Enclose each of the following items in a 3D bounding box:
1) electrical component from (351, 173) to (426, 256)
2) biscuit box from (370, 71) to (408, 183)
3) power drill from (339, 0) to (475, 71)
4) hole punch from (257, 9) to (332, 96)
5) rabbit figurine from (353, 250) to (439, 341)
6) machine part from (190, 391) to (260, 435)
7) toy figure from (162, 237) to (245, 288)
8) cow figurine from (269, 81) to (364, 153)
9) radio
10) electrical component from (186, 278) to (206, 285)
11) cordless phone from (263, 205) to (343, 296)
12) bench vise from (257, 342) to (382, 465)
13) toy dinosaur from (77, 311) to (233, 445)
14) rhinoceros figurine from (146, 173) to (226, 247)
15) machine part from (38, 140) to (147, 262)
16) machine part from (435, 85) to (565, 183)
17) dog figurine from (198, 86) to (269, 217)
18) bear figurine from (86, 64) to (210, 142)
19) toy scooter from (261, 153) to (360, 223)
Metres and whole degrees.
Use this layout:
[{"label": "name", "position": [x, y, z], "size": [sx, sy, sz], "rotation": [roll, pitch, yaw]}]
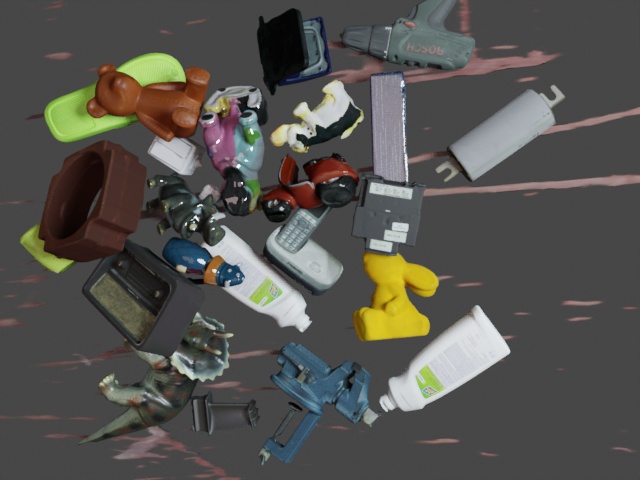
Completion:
[{"label": "electrical component", "position": [0.115, -0.041, 0.927], "size": [0.115, 0.058, 0.134], "rotation": [12, 106, 8]}, {"label": "biscuit box", "position": [0.125, -0.195, 0.962], "size": [0.063, 0.059, 0.202], "rotation": [-1, 95, 9]}, {"label": "power drill", "position": [0.170, -0.405, 0.929], "size": [0.232, 0.086, 0.207], "rotation": [20, 93, 5]}, {"label": "hole punch", "position": [-0.046, -0.343, 0.973], "size": [0.116, 0.092, 0.142], "rotation": [-6, 97, 40]}, {"label": "rabbit figurine", "position": [0.130, 0.090, 0.962], "size": [0.162, 0.121, 0.173], "rotation": [-11, 74, 6]}, {"label": "machine part", "position": [-0.191, 0.344, 1.066], "size": [0.139, 0.039, 0.084], "rotation": [-1, 87, 10]}, {"label": "toy figure", "position": [-0.205, 0.044, 0.963], "size": [0.154, 0.057, 0.064], "rotation": [26, 81, 5]}, {"label": "cow figurine", "position": [-0.006, -0.206, 0.981], "size": [0.167, 0.068, 0.098], "rotation": [-36, 95, 11]}, {"label": "radio", "position": [-0.315, 0.094, 0.951], "size": [0.230, 0.073, 0.131], "rotation": [28, 85, 37]}, {"label": "electrical component", "position": [-0.274, 0.099, 1.041], "size": [0.119, 0.075, 0.047], "rotation": [-3, 93, 6]}, {"label": "cordless phone", "position": [-0.001, -0.003, 0.995], "size": [0.147, 0.088, 0.184], "rotation": [37, 80, 5]}, {"label": "bench vise", "position": [-0.018, 0.312, 0.986], "size": [0.224, 0.128, 0.240], "rotation": [34, 81, 12]}, {"label": "toy dinosaur", "position": [-0.309, 0.278, 1.045], "size": [0.192, 0.131, 0.404], "rotation": [31, 105, 5]}, {"label": "rhinoceros figurine", "position": [-0.242, -0.052, 0.974], "size": [0.191, 0.112, 0.073], "rotation": [42, 130, 36]}, {"label": "machine part", "position": [-0.417, -0.067, 0.991], "size": [0.202, 0.087, 0.201], "rotation": [-14, 63, 34]}, {"label": "machine part", "position": [0.310, -0.178, 0.927], "size": [0.243, 0.079, 0.079], "rotation": [-35, 89, 9]}, {"label": "dog figurine", "position": [-0.146, -0.151, 0.992], "size": [0.109, 0.192, 0.219], "rotation": [-1, 129, 5]}, {"label": "bear figurine", "position": [-0.305, -0.254, 0.945], "size": [0.196, 0.132, 0.120], "rotation": [19, 73, -14]}, {"label": "toy scooter", "position": [-0.022, -0.110, 0.967], "size": [0.184, 0.075, 0.135], "rotation": [-16, 50, 14]}]
